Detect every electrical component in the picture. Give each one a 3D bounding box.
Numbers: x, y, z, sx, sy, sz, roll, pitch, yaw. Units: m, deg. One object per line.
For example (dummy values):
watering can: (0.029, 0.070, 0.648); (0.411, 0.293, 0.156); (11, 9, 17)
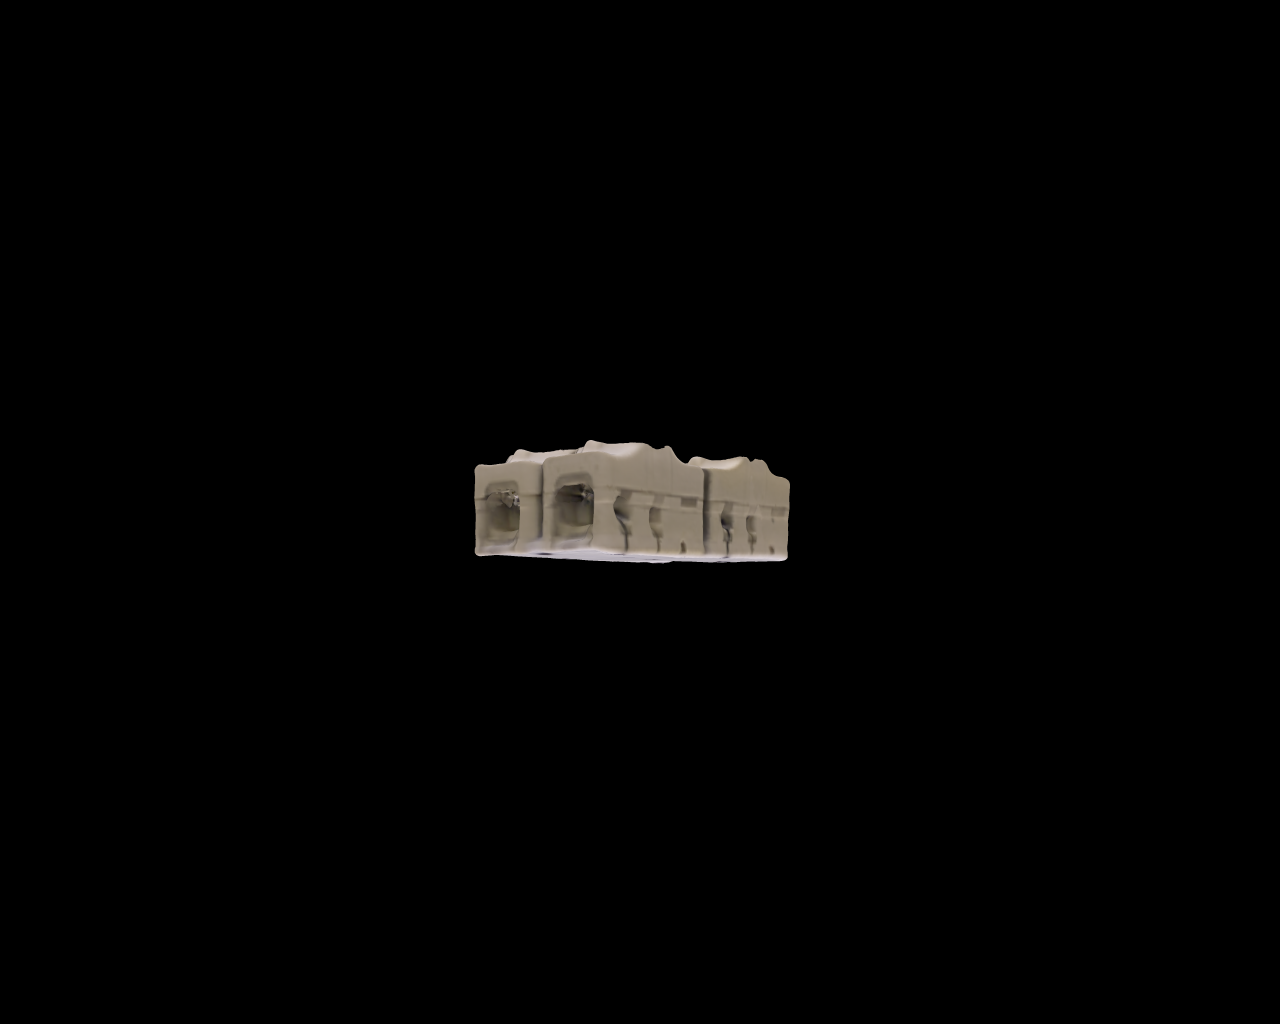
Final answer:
electrical component: (0.001, -0.003, 0.650); (0.105, 0.060, 0.186); (-4, -6, 39)
